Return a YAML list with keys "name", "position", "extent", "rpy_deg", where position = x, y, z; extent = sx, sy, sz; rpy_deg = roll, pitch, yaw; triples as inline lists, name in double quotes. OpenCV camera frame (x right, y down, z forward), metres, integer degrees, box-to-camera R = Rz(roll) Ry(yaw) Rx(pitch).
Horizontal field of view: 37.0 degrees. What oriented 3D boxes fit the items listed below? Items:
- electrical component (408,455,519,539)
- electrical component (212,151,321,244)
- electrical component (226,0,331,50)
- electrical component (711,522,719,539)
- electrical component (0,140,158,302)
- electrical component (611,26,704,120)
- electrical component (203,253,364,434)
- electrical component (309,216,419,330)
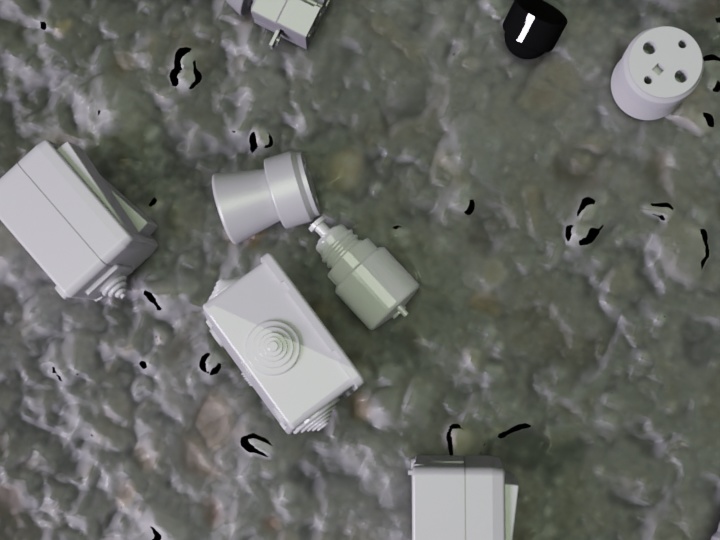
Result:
- name: "electrical component"
  position: [0.059, 0.157, 0.617]
  extent: [0.061, 0.062, 0.096]
  rpy_deg: [0, 87, 5]
- name: "electrical component"
  position: [-0.056, -0.044, 0.647]
  extent: [0.055, 0.045, 0.045]
  rpy_deg: [-17, 86, 3]
- name: "electrical component"
  position: [-0.048, -0.169, 0.654]
  extent: [0.055, 0.048, 0.066]
  rpy_deg: [26, 89, -2]
- name: "electrical component"
  position: [0.225, 0.147, 0.616]
  extent: [0.040, 0.040, 0.046]
  rpy_deg: [16, 82, 6]
- name: "electrical component"
  position: [-0.166, -0.026, 0.647]
  extent: [0.061, 0.062, 0.096]
  rpy_deg: [-42, 84, 1]
- name: "electrical component"
  position: [0.173, -0.114, 0.626]
  extent: [0.045, 0.055, 0.045]
  rpy_deg: [0, 87, 5]
- name: "electrical component"
  position: [-0.046, 0.046, 0.616]
  extent: [0.048, 0.099, 0.099]
  rpy_deg: [-36, 84, -11]
- name: "electrical component"
  position: [0.000, 0.000, 0.642]
  extent: [0.040, 0.040, 0.078]
  rpy_deg: [-43, 85, 1]
